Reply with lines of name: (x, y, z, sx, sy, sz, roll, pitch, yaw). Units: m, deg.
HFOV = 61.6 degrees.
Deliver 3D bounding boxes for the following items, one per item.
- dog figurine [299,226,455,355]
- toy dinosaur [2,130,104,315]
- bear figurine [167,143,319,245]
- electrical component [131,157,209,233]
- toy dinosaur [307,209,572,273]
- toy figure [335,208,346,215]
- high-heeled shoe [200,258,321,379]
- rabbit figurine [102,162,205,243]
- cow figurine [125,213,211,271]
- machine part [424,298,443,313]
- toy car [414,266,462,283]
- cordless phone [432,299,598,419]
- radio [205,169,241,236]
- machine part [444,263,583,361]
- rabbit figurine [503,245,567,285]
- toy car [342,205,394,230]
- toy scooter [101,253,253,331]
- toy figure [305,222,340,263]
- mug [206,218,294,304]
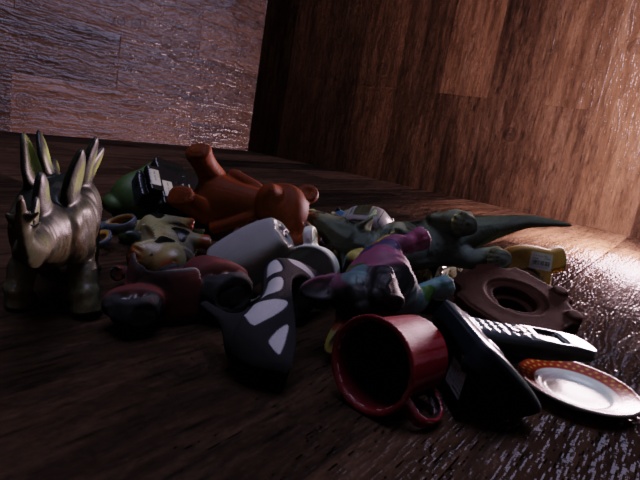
dog figurine: (0.054, 0.065, 0.675, 0.219, 0.108, 0.192, -20, 0, -42)
toy dinosaur: (-0.297, -0.019, 0.603, 0.105, 0.198, 0.472, 1, 13, -23)
bear figurine: (-0.111, -0.065, 0.827, 0.196, 0.120, 0.131, 8, -25, 22)
electrical component: (-0.249, -0.077, 0.916, 0.134, 0.058, 0.115, 14, 40, -38)
toy dinosaur: (0.177, 0.000, 0.893, 0.405, 0.131, 0.192, -4, 15, -4)
toy figure: (0.085, -0.022, 1.186, 0.180, 0.082, 0.089, 10, 14, 14)
high-heeled shoe: (-0.022, 0.088, 0.617, 0.145, 0.086, 0.248, 26, 21, 33)
rabbit figurine: (-0.292, -0.053, 0.970, 0.170, 0.121, 0.159, 29, 21, 14)
cow figurine: (-0.231, 0.010, 0.786, 0.127, 0.085, 0.195, 10, 13, -29)
machine part: (0.197, 0.095, 0.835, 0.139, 0.039, 0.084, 10, 7, 11)
toy car: (0.212, 0.049, 1.017, 0.074, 0.056, 0.201, 24, 19, 30)
cordless phone: (0.216, 0.127, 0.561, 0.184, 0.088, 0.147, 6, 12, -5)
radio: (-0.206, -0.085, 1.138, 0.131, 0.073, 0.230, -26, 20, -7)
machine part: (0.261, 0.095, 0.736, 0.179, 0.056, 0.179, 7, 28, -4)
rabbit figurine: (0.329, 0.071, 0.943, 0.162, 0.121, 0.173, 2, -3, 8)
toy car: (0.092, -0.020, 1.075, 0.162, 0.102, 0.109, 13, 33, 18)
toy scooter: (-0.181, 0.053, 0.651, 0.184, 0.075, 0.135, -7, 20, -40)
toy figure: (-0.003, -0.002, 0.992, 0.154, 0.058, 0.064, 27, -22, -33)
mug: (-0.088, 0.025, 0.740, 0.080, 0.107, 0.110, 33, 25, -54)
